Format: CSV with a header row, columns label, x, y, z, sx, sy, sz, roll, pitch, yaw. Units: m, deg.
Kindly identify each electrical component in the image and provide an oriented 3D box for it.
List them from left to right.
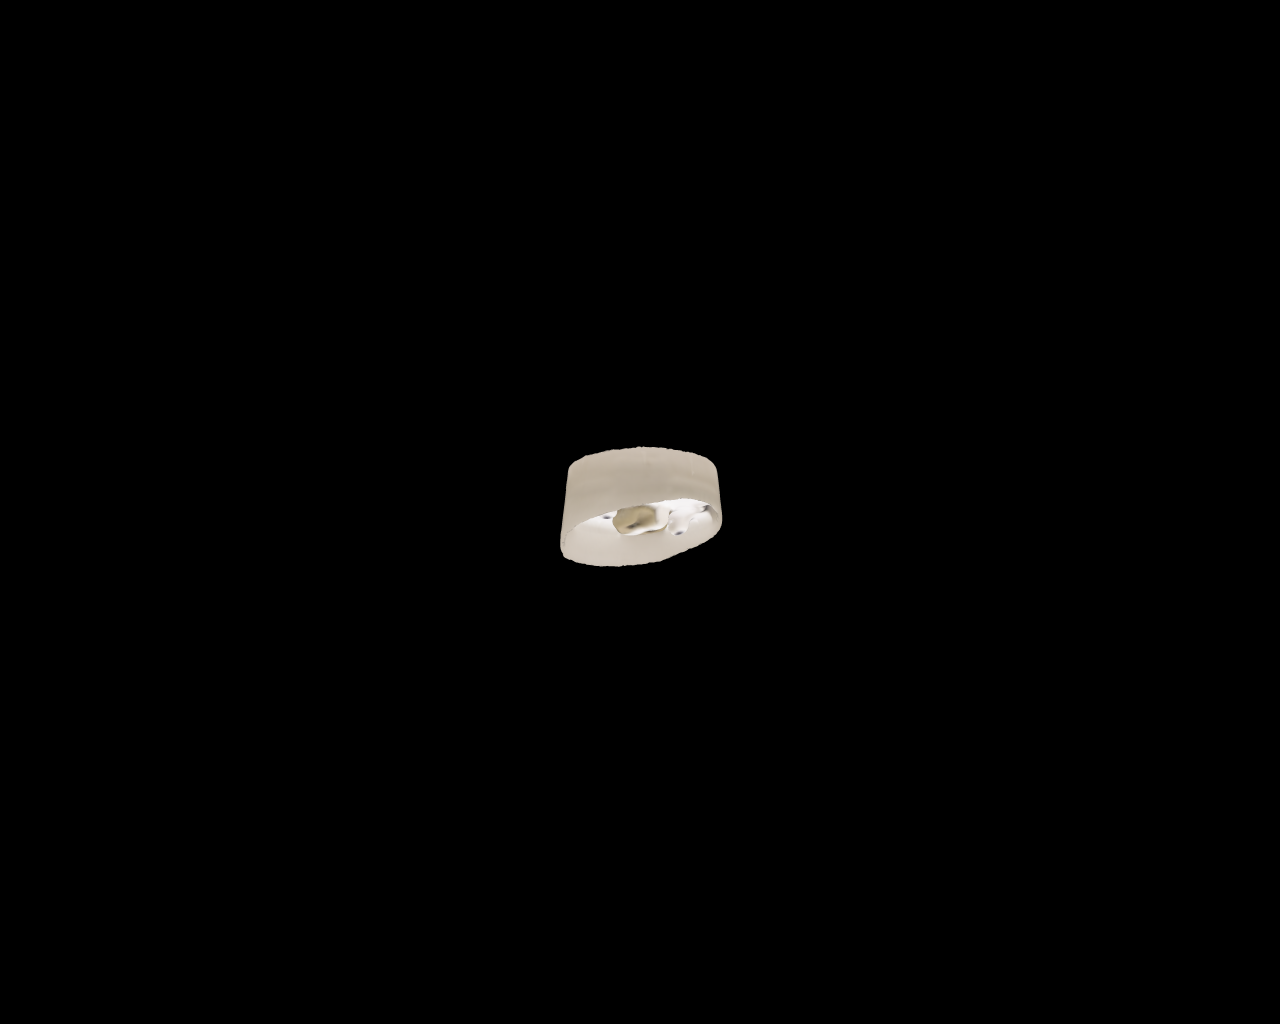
label,x,y,z,sx,sy,sz,roll,pitch,yaw
electrical component,0.001,-0.003,0.650,0.099,0.064,0.099,0,-14,0
